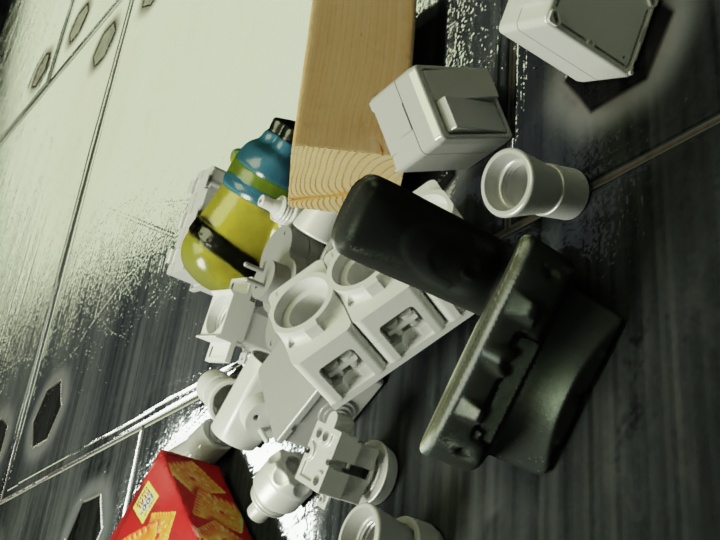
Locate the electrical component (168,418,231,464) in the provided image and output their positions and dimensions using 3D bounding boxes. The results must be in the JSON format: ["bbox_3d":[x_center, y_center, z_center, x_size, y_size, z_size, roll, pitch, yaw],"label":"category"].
[{"bbox_3d":[-0.147,0.167,0.985,0.065,0.044,0.044,-45,35,24],"label":"electrical component"}]

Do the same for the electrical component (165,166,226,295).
[{"bbox_3d":[-0.154,-0.042,1.129,0.079,0.063,0.121,-12,59,55],"label":"electrical component"}]

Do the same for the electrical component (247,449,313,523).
[{"bbox_3d":[-0.065,0.173,0.844,0.062,0.043,0.043,-51,32,27],"label":"electrical component"}]

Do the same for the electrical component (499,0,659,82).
[{"bbox_3d":[0.138,-0.173,0.715,0.061,0.096,0.061,8,76,60],"label":"electrical component"}]

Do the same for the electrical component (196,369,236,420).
[{"bbox_3d":[-0.127,0.115,0.992,0.044,0.044,0.065,-66,24,-2],"label":"electrical component"}]

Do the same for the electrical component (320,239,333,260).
[{"bbox_3d":[0.000,0.000,0.862,0.055,0.047,0.055,-38,39,40],"label":"electrical component"}]

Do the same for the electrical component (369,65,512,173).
[{"bbox_3d":[0.067,-0.113,0.797,0.061,0.096,0.061,-33,72,44],"label":"electrical component"}]

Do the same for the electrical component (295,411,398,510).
[{"bbox_3d":[-0.007,0.139,0.761,0.048,0.055,0.066,13,80,60],"label":"electrical component"}]

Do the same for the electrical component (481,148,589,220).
[{"bbox_3d":[0.116,-0.052,0.693,0.044,0.065,0.044,-8,80,50],"label":"electrical component"}]

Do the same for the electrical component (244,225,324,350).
[{"bbox_3d":[-0.070,0.014,0.938,0.052,0.074,0.138,-46,35,30],"label":"electrical component"}]

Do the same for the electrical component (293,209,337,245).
[{"bbox_3d":[-0.027,-0.054,0.949,0.055,0.045,0.045,-61,29,8],"label":"electrical component"}]

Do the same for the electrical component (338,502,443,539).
[{"bbox_3d":[0.020,0.177,0.689,0.045,0.055,0.045,-39,38,39],"label":"electrical component"}]

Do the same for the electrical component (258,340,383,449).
[{"bbox_3d":[-0.031,0.084,0.849,0.099,0.048,0.099,-53,32,22],"label":"electrical component"}]

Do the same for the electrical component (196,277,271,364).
[{"bbox_3d":[-0.108,0.050,0.983,0.042,0.064,0.081,-4,66,56],"label":"electrical component"}]

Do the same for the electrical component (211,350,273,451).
[{"bbox_3d":[-0.086,0.119,0.917,0.077,0.043,0.079,-61,30,9],"label":"electrical component"}]

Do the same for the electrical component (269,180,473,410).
[{"bbox_3d":[0.015,0.013,0.758,0.150,0.061,0.089,-35,35,6],"label":"electrical component"}]

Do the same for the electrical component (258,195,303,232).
[{"bbox_3d":[-0.066,-0.052,0.994,0.035,0.061,0.035,-38,39,39],"label":"electrical component"}]
